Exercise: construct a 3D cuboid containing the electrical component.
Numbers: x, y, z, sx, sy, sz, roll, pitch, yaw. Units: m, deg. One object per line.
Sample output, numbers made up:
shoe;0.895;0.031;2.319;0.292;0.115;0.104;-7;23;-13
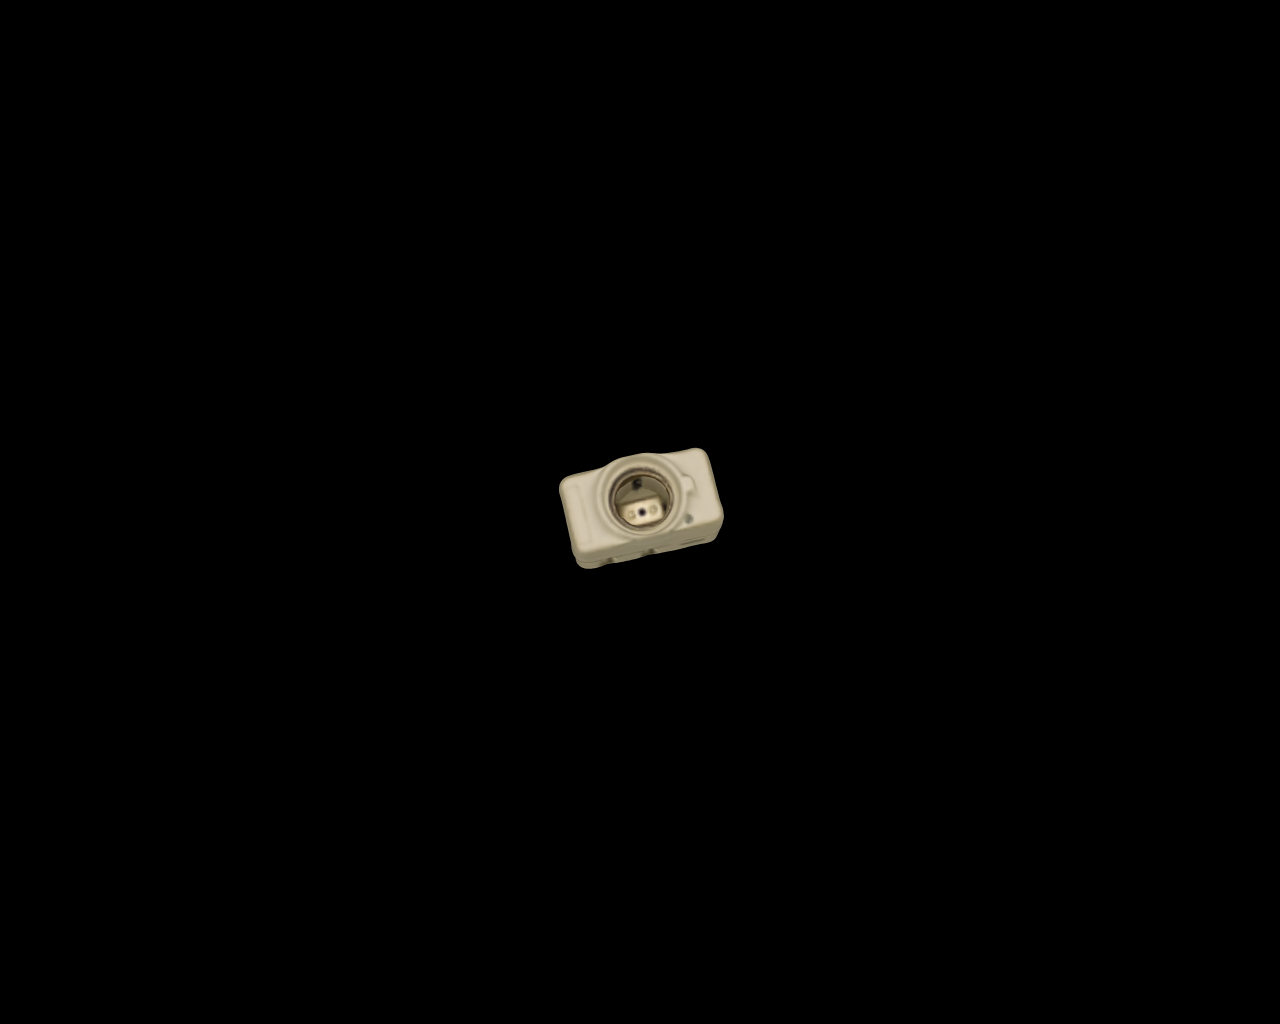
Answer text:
electrical component;0.001;-0.003;0.650;0.089;0.050;0.055;-13;-15;-4
